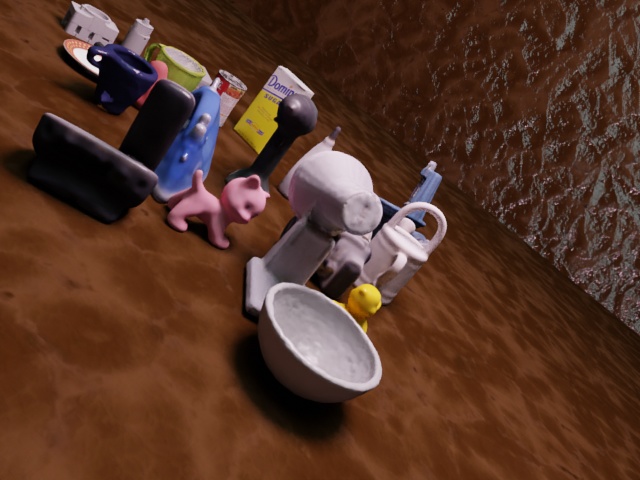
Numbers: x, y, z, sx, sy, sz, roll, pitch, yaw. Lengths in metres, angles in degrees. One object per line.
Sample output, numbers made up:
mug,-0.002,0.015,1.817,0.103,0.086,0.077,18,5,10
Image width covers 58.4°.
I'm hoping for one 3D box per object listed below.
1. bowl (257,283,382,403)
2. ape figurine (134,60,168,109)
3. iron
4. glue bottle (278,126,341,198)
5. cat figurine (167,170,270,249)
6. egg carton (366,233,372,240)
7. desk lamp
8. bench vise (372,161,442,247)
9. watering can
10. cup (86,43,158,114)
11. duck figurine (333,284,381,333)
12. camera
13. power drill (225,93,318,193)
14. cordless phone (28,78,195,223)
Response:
bowl,-0.013,0.132,0.674,0.168,0.074,0.167,34,21,-14
ape figurine,-0.304,-0.281,1.030,0.078,0.092,0.076,8,36,-55
iron,-0.199,-0.167,0.893,0.119,0.141,0.258,30,22,-23
glue bottle,-0.011,-0.157,1.150,0.037,0.173,0.078,45,21,18
cat figurine,-0.133,-0.056,0.806,0.128,0.117,0.067,25,24,-33
egg carton,0.034,-0.044,1.139,0.108,0.069,0.150,10,34,-53
desk lamp,-0.002,-0.006,0.786,0.118,0.213,0.203,31,21,-21
bench vise,0.205,-0.050,1.228,0.122,0.219,0.207,16,30,-47
watering can,0.142,0.011,1.028,0.101,0.194,0.172,28,22,-26
cup,-0.333,-0.256,0.922,0.118,0.095,0.091,9,35,-54
duck figurine,0.049,0.101,0.832,0.105,0.086,0.077,10,34,-53
camera,0.009,0.003,0.948,0.137,0.100,0.143,33,21,-16
power drill,-0.075,-0.170,1.017,0.075,0.208,0.230,37,20,-3
cordless phone,-0.242,-0.129,0.675,0.148,0.185,0.094,30,22,-23
